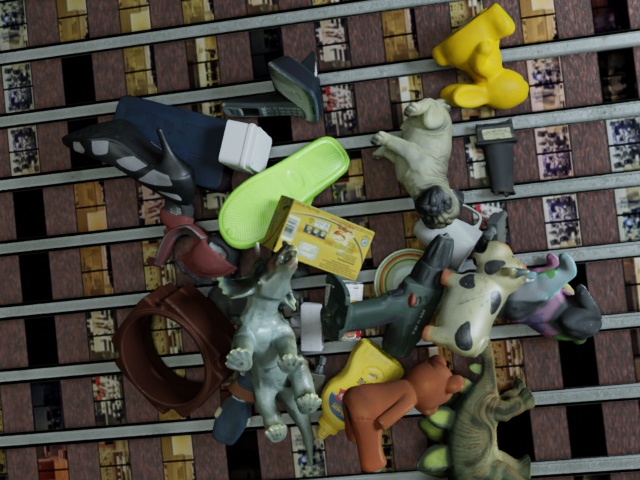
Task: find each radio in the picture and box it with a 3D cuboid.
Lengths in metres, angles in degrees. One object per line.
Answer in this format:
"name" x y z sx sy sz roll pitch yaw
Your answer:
"radio" -0.271 -0.176 0.994 0.230 0.073 0.131 15 90 4

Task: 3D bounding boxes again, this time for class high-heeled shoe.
"high-heeled shoe" -0.333 -0.129 0.944 0.249 0.086 0.145 5 126 24

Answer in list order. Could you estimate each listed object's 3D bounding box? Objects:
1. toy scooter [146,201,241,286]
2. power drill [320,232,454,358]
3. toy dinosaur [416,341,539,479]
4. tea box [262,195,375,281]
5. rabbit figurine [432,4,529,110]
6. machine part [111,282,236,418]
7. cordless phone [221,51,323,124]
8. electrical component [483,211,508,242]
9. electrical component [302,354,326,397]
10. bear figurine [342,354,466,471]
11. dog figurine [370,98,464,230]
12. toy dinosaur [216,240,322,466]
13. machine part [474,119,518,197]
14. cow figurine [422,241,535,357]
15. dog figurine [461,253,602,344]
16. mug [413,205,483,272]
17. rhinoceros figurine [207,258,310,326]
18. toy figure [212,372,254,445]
"toy scooter" -0.243 0.021 0.987 0.184 0.075 0.135 41 92 8
"power drill" 0.109 0.091 0.890 0.207 0.086 0.231 -2 116 -31
"toy dinosaur" 0.268 0.389 0.927 0.199 0.105 0.471 -1 80 12
"tea box" -0.002 -0.003 0.933 0.169 0.068 0.098 23 91 -27
"rabbit figurine" 0.286 -0.293 0.930 0.162 0.122 0.173 -41 105 6
"machine part" -0.254 0.194 0.946 0.201 0.087 0.201 45 116 3
"cordless phone" -0.089 -0.258 0.940 0.184 0.146 0.088 -4 80 3
"electrical component" 0.310 -0.012 0.945 0.021 0.094 0.063 7 124 34
"electrical component" -0.035 0.256 0.982 0.078 0.045 0.102 8 93 -23
"bear figurine" 0.138 0.274 0.889 0.196 0.120 0.131 -13 108 -14
"dog figurine" 0.200 -0.131 0.912 0.172 0.121 0.191 -42 76 9
"toy dinosaur" -0.076 0.187 0.883 0.131 0.192 0.404 -9 126 -3
"machine part" 0.320 -0.144 0.960 0.084 0.039 0.138 -9 86 -4
"cow figurine" 0.255 0.091 0.852 0.127 0.085 0.195 17 78 33
"dog figurine" 0.338 0.118 0.922 0.219 0.108 0.191 -27 90 8
"mug" 0.225 -0.017 0.945 0.107 0.081 0.109 32 96 14
"rhinoceros figurine" -0.108 0.091 0.979 0.190 0.073 0.112 -21 81 5
"toy figure" -0.148 0.294 0.982 0.058 0.064 0.154 21 86 42
